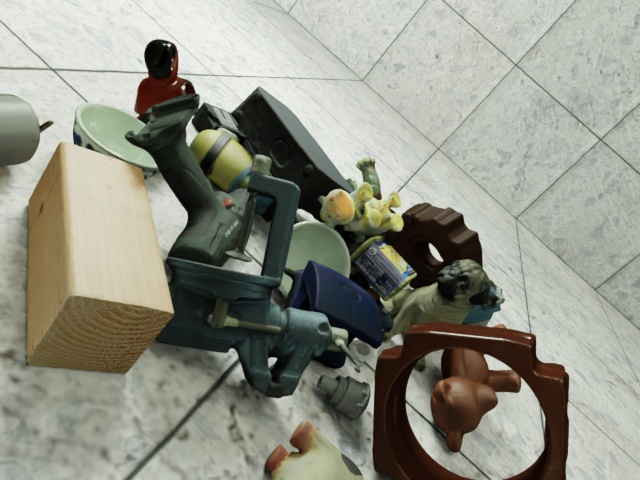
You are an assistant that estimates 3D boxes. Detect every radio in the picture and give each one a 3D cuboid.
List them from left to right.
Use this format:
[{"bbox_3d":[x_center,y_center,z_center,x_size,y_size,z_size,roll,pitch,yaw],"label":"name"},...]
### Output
[{"bbox_3d":[-0.044,-0.141,0.882,0.230,0.073,0.131,54,15,25],"label":"radio"}]

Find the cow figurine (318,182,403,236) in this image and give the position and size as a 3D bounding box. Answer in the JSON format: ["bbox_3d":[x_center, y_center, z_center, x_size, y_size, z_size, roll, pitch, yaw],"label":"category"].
[{"bbox_3d":[0.048,-0.042,0.820,0.167,0.098,0.068,7,72,-48],"label":"cow figurine"}]

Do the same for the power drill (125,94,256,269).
[{"bbox_3d":[-0.154,-0.074,0.685,0.232,0.086,0.207,-77,157,-55],"label":"power drill"}]

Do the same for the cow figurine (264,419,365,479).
[{"bbox_3d":[-0.005,0.254,0.431,0.127,0.085,0.195,34,23,-1],"label":"cow figurine"}]

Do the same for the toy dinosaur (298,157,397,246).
[{"bbox_3d":[0.120,-0.016,1.054,0.404,0.131,0.192,35,41,-33],"label":"toy dinosaur"}]

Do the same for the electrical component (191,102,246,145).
[{"bbox_3d":[-0.194,-0.218,0.995,0.074,0.048,0.119,16,36,-46],"label":"electrical component"}]

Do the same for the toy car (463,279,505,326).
[{"bbox_3d":[0.261,0.130,1.008,0.109,0.162,0.102,-56,141,-70],"label":"toy car"}]

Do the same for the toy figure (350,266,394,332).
[{"bbox_3d":[0.063,0.087,0.845,0.064,0.058,0.155,50,6,-50],"label":"toy figure"}]

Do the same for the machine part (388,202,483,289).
[{"bbox_3d":[0.198,0.023,0.930,0.056,0.179,0.179,-28,69,-32],"label":"machine part"}]

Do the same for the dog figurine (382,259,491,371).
[{"bbox_3d":[0.196,0.093,0.874,0.121,0.190,0.172,36,23,-13],"label":"dog figurine"}]

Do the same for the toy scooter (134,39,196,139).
[{"bbox_3d":[-0.225,-0.190,0.790,0.075,0.183,0.135,8,5,-1],"label":"toy scooter"}]

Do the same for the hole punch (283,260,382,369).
[{"bbox_3d":[0.020,0.088,0.693,0.142,0.092,0.116,29,50,-19],"label":"hole punch"}]

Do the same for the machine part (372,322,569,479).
[{"bbox_3d":[0.165,0.197,0.596,0.202,0.200,0.087,1,0,24],"label":"machine part"}]

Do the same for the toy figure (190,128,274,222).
[{"bbox_3d":[-0.130,-0.105,0.858,0.180,0.082,0.089,46,21,4],"label":"toy figure"}]

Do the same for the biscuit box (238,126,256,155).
[{"bbox_3d":[-0.119,-0.172,1.010,0.059,0.063,0.203,22,31,-39],"label":"biscuit box"}]

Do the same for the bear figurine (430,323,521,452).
[{"bbox_3d":[0.232,0.215,0.799,0.196,0.132,0.120,-35,110,-73],"label":"bear figurine"}]

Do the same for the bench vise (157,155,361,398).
[{"bbox_3d":[-0.062,0.034,0.562,0.224,0.240,0.129,12,-6,-4],"label":"bench vise"}]

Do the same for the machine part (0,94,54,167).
[{"bbox_3d":[-0.359,-0.100,0.504,0.079,0.079,0.243,44,24,5],"label":"machine part"}]

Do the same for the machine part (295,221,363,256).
[{"bbox_3d":[-0.002,-0.003,0.856,0.139,0.039,0.084,20,27,25],"label":"machine part"}]
